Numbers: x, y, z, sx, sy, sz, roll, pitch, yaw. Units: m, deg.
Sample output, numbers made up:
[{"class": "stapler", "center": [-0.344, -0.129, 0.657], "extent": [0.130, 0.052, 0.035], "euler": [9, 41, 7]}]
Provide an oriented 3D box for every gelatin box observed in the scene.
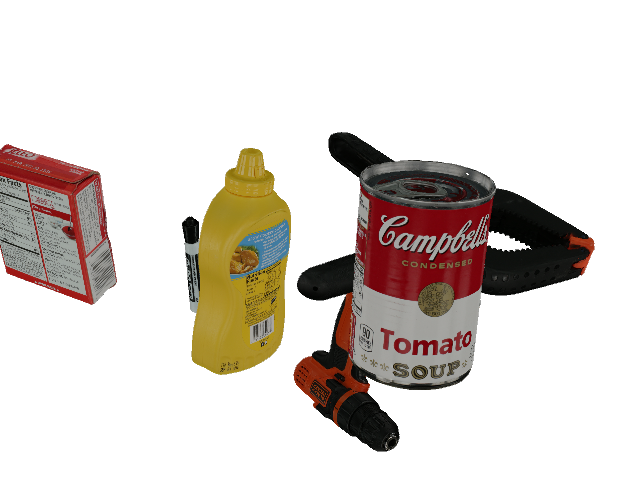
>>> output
[{"class": "gelatin box", "center": [-0.170, -0.010, 0.673], "extent": [0.073, 0.089, 0.030], "euler": [17, 39, 23]}]

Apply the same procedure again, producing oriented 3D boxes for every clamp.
[{"class": "clamp", "center": [0.087, 0.000, 0.764], "extent": [0.210, 0.164, 0.036], "euler": [15, -43, 6]}]

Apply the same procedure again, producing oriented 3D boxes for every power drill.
[{"class": "power drill", "center": [0.053, 0.132, 1.250], "extent": [0.057, 0.188, 0.185], "euler": [13, 13, -41]}]

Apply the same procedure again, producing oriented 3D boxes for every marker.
[{"class": "marker", "center": [-0.142, 0.027, 1.201], "extent": [0.020, 0.121, 0.020], "euler": [-1, 32, 0]}]

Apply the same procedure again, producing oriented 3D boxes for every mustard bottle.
[{"class": "mustard bottle", "center": [-0.065, 0.014, 0.915], "extent": [0.058, 0.192, 0.096], "euler": [22, 28, 32]}]

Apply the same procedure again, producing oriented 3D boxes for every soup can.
[{"class": "soup can", "center": [0.050, 0.017, 0.550], "extent": [0.068, 0.102, 0.068], "euler": [3, 21, -1]}]
